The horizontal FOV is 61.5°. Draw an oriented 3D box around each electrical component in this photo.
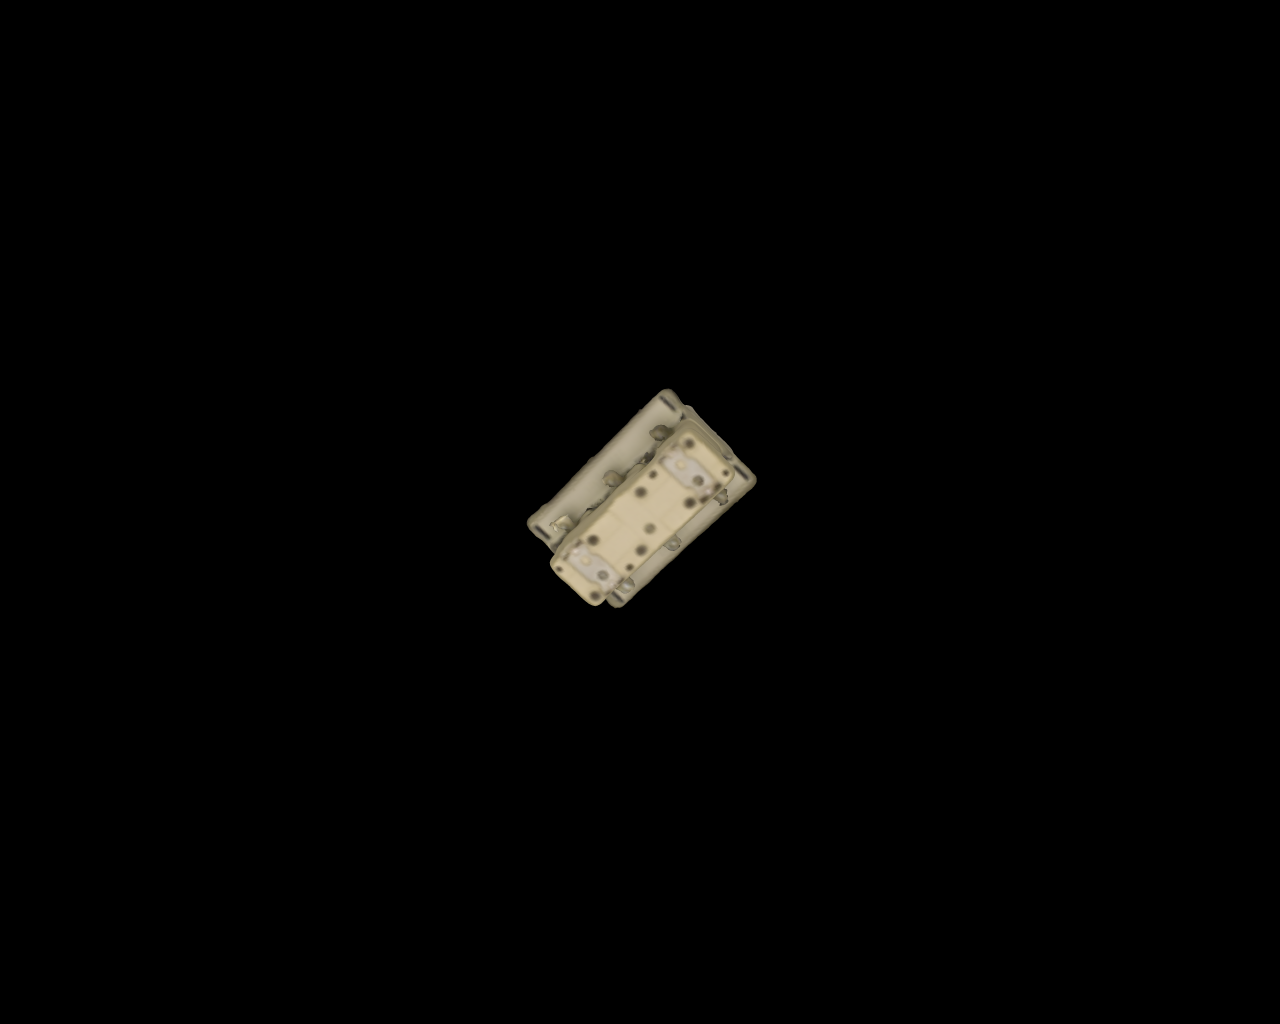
[{"bbox_3d":[0.001,-0.003,0.650,0.121,0.078,0.063,-43,12,11],"label":"electrical component"}]
